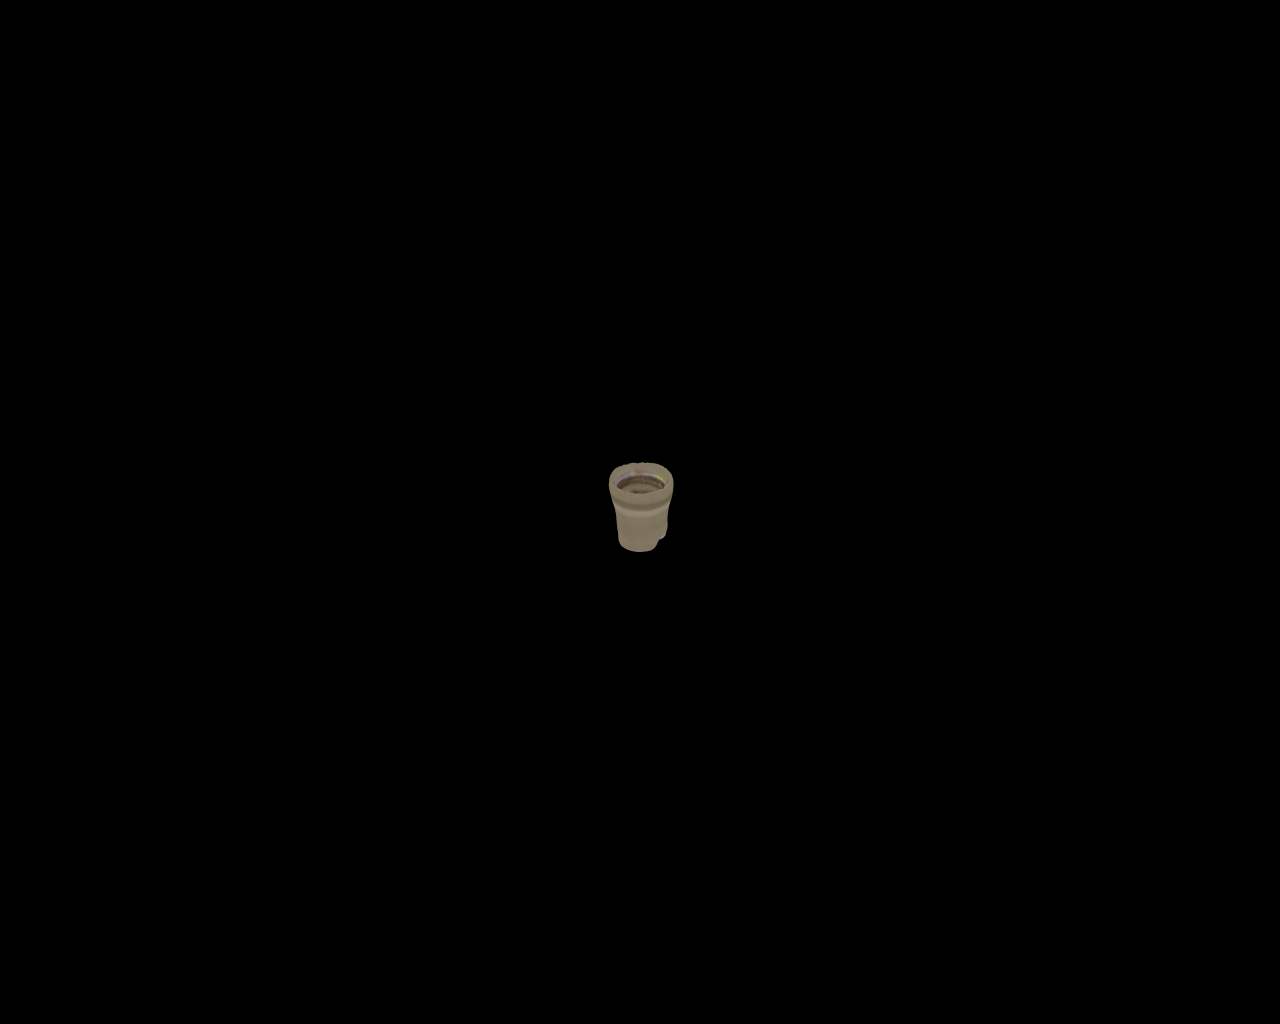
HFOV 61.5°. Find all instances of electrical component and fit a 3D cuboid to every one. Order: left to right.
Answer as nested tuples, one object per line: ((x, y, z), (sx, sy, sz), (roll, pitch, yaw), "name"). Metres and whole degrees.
((0.001, -0.003, 0.650), (0.040, 0.046, 0.040), (0, 33, 0), "electrical component")
